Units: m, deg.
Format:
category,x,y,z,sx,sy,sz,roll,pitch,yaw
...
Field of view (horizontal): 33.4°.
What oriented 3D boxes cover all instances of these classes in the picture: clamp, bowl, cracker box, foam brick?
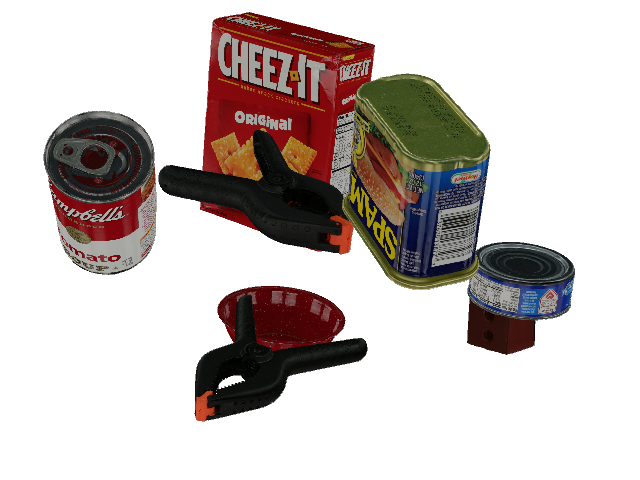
category,x,y,z,sx,sy,sz,roll,pitch,yaw
clamp,-0.056,0.129,1.116,0.165,0.036,0.209,15,29,19
bowl,-0.051,0.115,1.349,0.162,0.055,0.162,5,22,-2
cracker box,-0.040,-0.113,1.111,0.164,0.214,0.071,21,28,29
clamp,-0.048,-0.036,0.867,0.120,0.039,0.172,-25,42,-29
foam brick,0.188,0.072,1.103,0.053,0.078,0.051,13,19,43

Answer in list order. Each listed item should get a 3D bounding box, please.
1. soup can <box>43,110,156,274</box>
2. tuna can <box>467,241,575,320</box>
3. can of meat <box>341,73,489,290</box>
category,x,y,z,sx,sy,sz,roll,pitch,yaw
soup can,-0.143,-0.029,0.705,0.068,0.068,0.102,0,-28,-8
tuna can,0.166,0.032,0.884,0.086,0.034,0.086,3,23,-1
can of meat,0.054,-0.036,0.613,0.057,0.084,0.102,-11,39,-18
